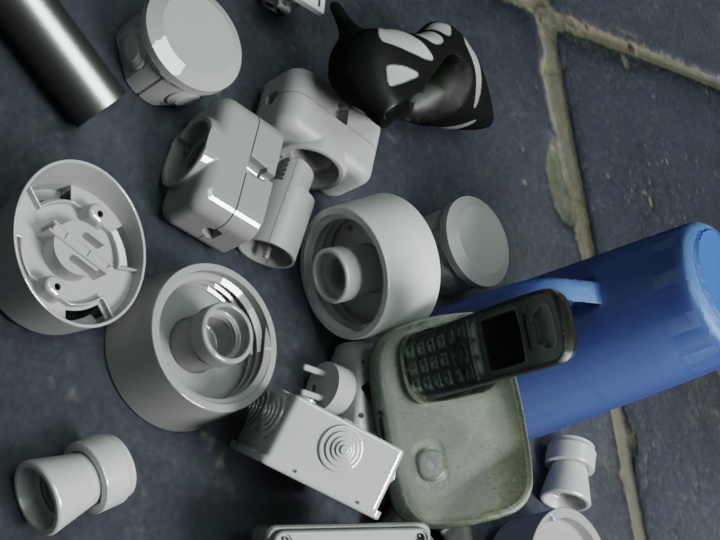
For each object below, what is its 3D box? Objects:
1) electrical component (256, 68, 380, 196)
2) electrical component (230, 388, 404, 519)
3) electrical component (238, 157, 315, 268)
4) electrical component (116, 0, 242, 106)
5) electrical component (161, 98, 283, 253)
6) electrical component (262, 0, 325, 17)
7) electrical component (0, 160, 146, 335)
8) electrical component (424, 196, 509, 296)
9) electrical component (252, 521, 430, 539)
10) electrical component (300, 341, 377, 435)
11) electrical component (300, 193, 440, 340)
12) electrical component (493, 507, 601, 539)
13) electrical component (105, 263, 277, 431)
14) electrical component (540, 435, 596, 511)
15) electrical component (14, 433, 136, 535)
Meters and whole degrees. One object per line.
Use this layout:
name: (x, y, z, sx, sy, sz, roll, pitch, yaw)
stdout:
electrical component: (-0.035, -0.102, 0.833, 0.095, 0.054, 0.059, 33, 54, -32)
electrical component: (-0.029, 0.118, 0.710, 0.100, 0.100, 0.048, 30, 78, -16)
electrical component: (-0.057, -0.047, 0.790, 0.043, 0.043, 0.081, 34, 61, -32)
electrical component: (-0.128, -0.157, 0.762, 0.080, 0.051, 0.080, 18, 63, -40)
electrical component: (-0.099, -0.069, 0.756, 0.059, 0.054, 0.095, 32, 54, -33)
electrical component: (-0.051, -0.241, 0.862, 0.042, 0.064, 0.081, 26, 58, -37)
electrical component: (-0.176, -0.011, 0.648, 0.099, 0.064, 0.099, 19, 62, -40)
electrical component: (0.087, -0.019, 0.926, 0.080, 0.051, 0.080, 18, 62, -40)
electrical component: (-0.012, 0.216, 0.682, 0.109, 0.056, 0.108, 3, 78, -18)
electrical component: (-0.013, 0.090, 0.790, 0.079, 0.043, 0.077, 24, 59, -37)
electrical component: (0.000, 0.000, 0.794, 0.060, 0.108, 0.108, -11, 83, -41)
electrical component: (0.149, 0.251, 0.878, 0.108, 0.060, 0.108, 18, 63, -40)
electrical component: (-0.104, 0.047, 0.702, 0.108, 0.060, 0.108, 18, 62, -40)
electrical component: (0.185, 0.180, 0.953, 0.045, 0.045, 0.055, 37, 52, -30)
electrical component: (-0.165, 0.123, 0.624, 0.055, 0.045, 0.045, -18, 88, -47)
